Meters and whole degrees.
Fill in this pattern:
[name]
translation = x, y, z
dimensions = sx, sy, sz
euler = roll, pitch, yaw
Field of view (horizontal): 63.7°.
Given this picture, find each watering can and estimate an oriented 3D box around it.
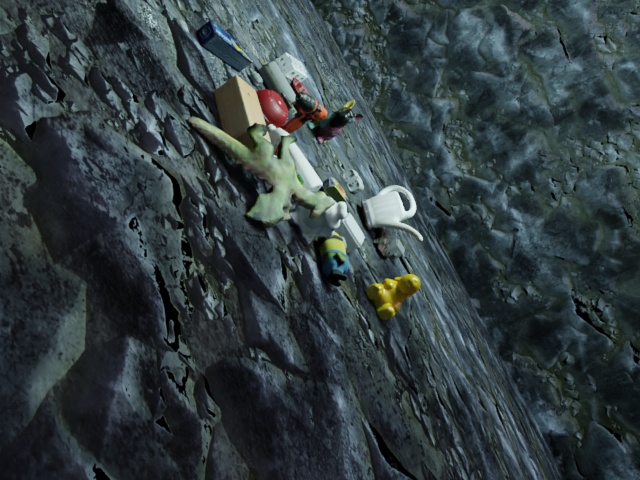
[watering can]
translation = 0.282, -0.097, 2.075
dimensions = 0.356, 0.224, 0.102
euler = -98, 169, -47

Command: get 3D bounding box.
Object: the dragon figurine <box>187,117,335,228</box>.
[dragon figurine]
translation = -0.140, -0.150, 1.280
dimensions = 0.409, 0.120, 0.248
euler = 11, 58, -32

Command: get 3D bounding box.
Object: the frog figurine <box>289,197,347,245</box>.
[frog figurine]
translation = 0.004, -0.073, 1.451
dimensions = 0.139, 0.158, 0.122
euler = 64, 18, 13
